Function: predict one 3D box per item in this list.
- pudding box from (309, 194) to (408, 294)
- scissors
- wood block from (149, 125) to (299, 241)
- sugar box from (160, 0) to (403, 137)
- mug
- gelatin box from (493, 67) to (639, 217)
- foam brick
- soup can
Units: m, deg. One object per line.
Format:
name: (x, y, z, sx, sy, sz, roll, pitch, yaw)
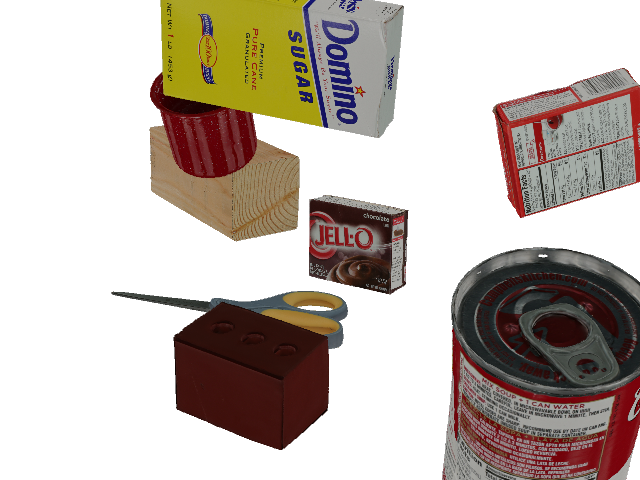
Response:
pudding box: (0.040, 0.003, 1.173, 0.114, 0.090, 0.039, 11, 20, 33)
scissors: (-0.065, 0.052, 0.889, 0.202, 0.016, 0.096, 13, 23, 26)
wood block: (-0.119, -0.077, 1.285, 0.090, 0.090, 0.206, -12, 25, -33)
sugar box: (-0.031, -0.139, 0.792, 0.176, 0.093, 0.048, 14, 34, 17)
mug: (-0.097, -0.120, 0.997, 0.093, 0.081, 0.117, 21, 52, 27)
gelatin box: (0.160, -0.062, 0.683, 0.089, 0.073, 0.030, -16, 36, 2)
foam brick: (-0.040, 0.078, 0.626, 0.078, 0.051, 0.052, 16, 28, 26)
soup can: (0.078, 0.063, 0.378, 0.068, 0.102, 0.068, -1, 39, 1)
